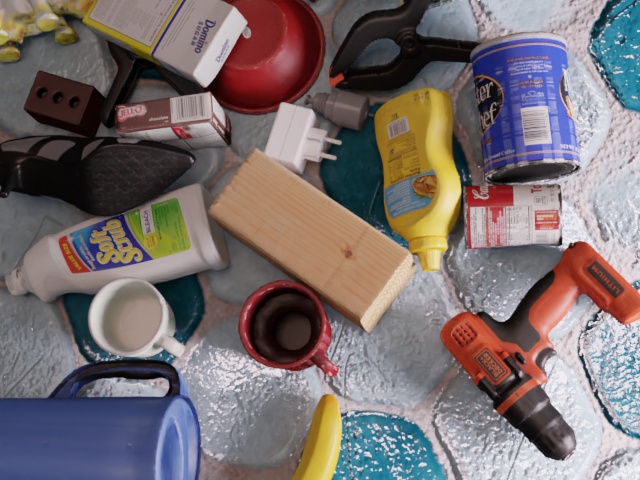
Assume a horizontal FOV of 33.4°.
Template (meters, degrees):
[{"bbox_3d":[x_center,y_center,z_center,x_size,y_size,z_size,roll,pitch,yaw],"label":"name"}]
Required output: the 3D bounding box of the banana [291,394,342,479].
[{"bbox_3d":[-0.028,0.257,1.126,0.070,0.037,0.198,37,86,16],"label":"banana"}]

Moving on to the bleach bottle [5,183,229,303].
[{"bbox_3d":[-0.235,0.020,1.209,0.251,0.068,0.102,-18,70,8],"label":"bleach bottle"}]

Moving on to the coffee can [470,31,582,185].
[{"bbox_3d":[0.218,-0.137,1.135,0.103,0.102,0.140,-6,80,9],"label":"coffee can"}]

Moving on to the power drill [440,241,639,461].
[{"bbox_3d":[0.245,0.107,1.100,0.187,0.057,0.184,-41,73,-1],"label":"power drill"}]

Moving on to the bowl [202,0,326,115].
[{"bbox_3d":[-0.077,-0.231,1.243,0.162,0.055,0.162,-3,76,10],"label":"bowl"}]

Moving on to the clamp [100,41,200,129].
[{"bbox_3d":[-0.200,-0.216,1.271,0.120,0.039,0.171,-2,74,-1],"label":"clamp"}]

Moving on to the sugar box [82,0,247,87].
[{"bbox_3d":[-0.179,-0.250,1.224,0.176,0.048,0.093,29,86,23],"label":"sugar box"}]

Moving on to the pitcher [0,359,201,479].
[{"bbox_3d":[-0.254,0.217,1.137,0.243,0.149,0.145,1,111,14],"label":"pitcher"}]

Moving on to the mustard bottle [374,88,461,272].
[{"bbox_3d":[0.109,-0.060,1.153,0.096,0.058,0.191,-20,70,47],"label":"mustard bottle"}]

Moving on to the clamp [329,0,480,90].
[{"bbox_3d":[0.108,-0.220,1.193,0.210,0.036,0.164,-32,116,19],"label":"clamp"}]

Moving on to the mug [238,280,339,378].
[{"bbox_3d":[-0.024,0.103,1.139,0.117,0.081,0.093,39,86,17],"label":"mug"}]

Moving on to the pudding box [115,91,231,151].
[{"bbox_3d":[-0.166,-0.130,1.217,0.113,0.090,0.039,-5,77,9],"label":"pudding box"}]

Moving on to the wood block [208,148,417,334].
[{"bbox_3d":[-0.008,0.001,1.156,0.206,0.090,0.091,35,84,16],"label":"wood block"}]

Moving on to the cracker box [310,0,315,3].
[{"bbox_3d":[-0.002,-0.416,1.264,0.164,0.072,0.213,41,86,16],"label":"cracker box"}]

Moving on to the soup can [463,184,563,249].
[{"bbox_3d":[0.204,-0.025,1.134,0.102,0.068,0.068,-1,76,10],"label":"soup can"}]

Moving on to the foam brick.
[{"bbox_3d":[-0.302,-0.161,1.270,0.078,0.051,0.053,17,80,14],"label":"foam brick"}]
